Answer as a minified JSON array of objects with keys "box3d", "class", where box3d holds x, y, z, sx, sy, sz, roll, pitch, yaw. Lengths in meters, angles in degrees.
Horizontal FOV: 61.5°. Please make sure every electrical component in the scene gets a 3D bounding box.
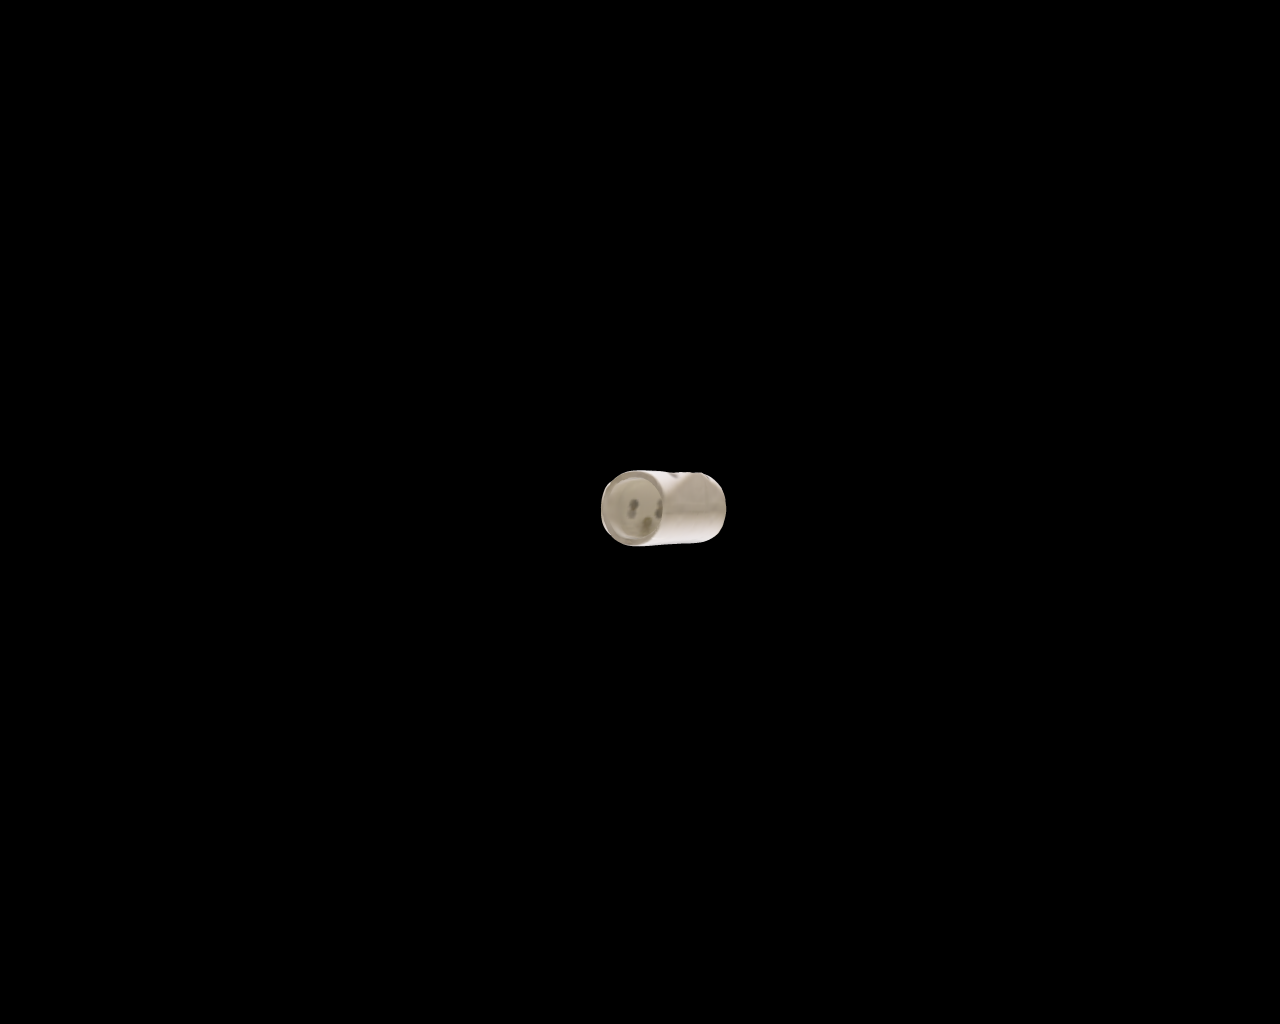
[{"box3d":[0.001,-0.003,0.650,0.079,0.044,0.077,0,0,32],"class":"electrical component"}]
